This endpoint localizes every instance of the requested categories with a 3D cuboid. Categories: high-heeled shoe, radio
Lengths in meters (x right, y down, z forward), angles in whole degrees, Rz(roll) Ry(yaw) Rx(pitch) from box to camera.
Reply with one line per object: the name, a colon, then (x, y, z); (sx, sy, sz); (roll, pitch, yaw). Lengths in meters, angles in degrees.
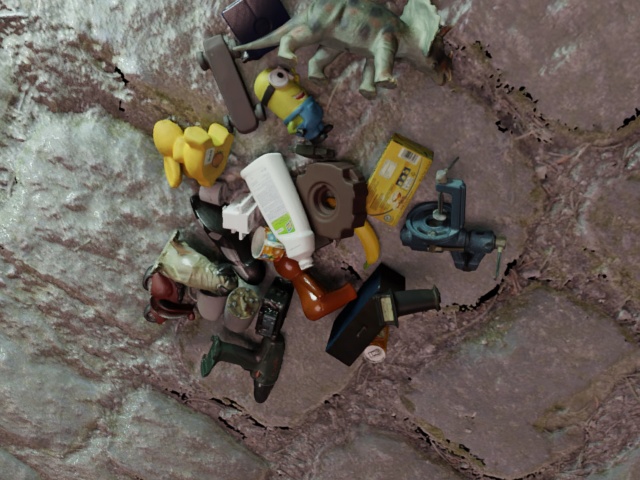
high-heeled shoe: (-0.222, 0.004, 1.289); (0.249, 0.086, 0.145); (44, 149, 9)
radio: (0.106, 0.170, 1.244); (0.073, 0.131, 0.229); (33, 118, -6)

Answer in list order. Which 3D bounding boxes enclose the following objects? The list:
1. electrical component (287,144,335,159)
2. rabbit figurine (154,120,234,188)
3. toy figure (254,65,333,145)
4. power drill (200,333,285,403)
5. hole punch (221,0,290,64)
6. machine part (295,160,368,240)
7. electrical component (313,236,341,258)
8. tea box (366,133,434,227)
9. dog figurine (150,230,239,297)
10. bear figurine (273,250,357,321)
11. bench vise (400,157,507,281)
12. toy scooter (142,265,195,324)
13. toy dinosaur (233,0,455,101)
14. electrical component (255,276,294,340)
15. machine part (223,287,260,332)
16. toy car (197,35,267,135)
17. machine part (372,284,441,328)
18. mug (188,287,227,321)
electrical component: (-0.020, -0.186, 1.137); (0.094, 0.063, 0.021); (7, 91, 22)
rabbit figurine: (-0.291, -0.198, 1.181); (0.173, 0.122, 0.162); (28, 129, 14)
toy figure: (-0.057, -0.271, 1.093); (0.089, 0.082, 0.180); (-35, 107, 22)
power drill: (-0.200, 0.329, 1.392); (0.207, 0.086, 0.231); (17, 114, -18)
hole punch: (-0.115, -0.415, 1.019); (0.142, 0.092, 0.115); (-34, 107, 5)
machine part: (0.021, -0.085, 1.139); (0.180, 0.056, 0.179); (11, 108, 37)
electrical component: (-0.002, -0.005, 1.235); (0.102, 0.045, 0.078); (-34, 76, 22)
tea box: (0.156, -0.124, 1.124); (0.098, 0.068, 0.169); (28, 120, -1)
dog figurine: (-0.297, 0.074, 1.300); (0.190, 0.172, 0.121); (31, 90, -17)
bear figurine: (-0.024, 0.086, 1.258); (0.196, 0.132, 0.120); (61, 154, 13)
bench vise: (0.272, -0.039, 1.100); (0.224, 0.129, 0.240); (15, 138, 26)
toy scooter: (-0.382, 0.149, 1.377); (0.135, 0.075, 0.183); (15, 121, 6)
toy dinosaur: (0.056, -0.373, 0.970); (0.405, 0.131, 0.192); (19, 83, 3)
electrical component: (-0.110, 0.170, 1.292); (0.058, 0.134, 0.114); (16, 120, 5)
machine part: (-0.192, 0.170, 1.294); (0.079, 0.079, 0.243); (28, 157, -2)
toy car: (-0.182, -0.318, 1.113); (0.089, 0.053, 0.202); (-21, 109, 4)
machine part: (0.184, 0.135, 1.123); (0.139, 0.039, 0.084); (-14, 94, 5)
mug: (-0.281, 0.148, 1.352); (0.110, 0.081, 0.107); (14, 127, 4)
